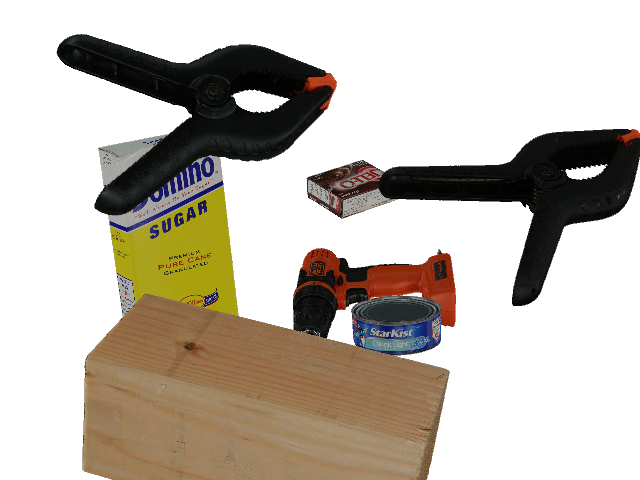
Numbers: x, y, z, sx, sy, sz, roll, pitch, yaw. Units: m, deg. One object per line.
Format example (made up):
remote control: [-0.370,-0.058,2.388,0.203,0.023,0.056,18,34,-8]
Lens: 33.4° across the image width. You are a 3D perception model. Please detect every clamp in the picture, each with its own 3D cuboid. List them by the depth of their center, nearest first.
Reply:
clamp: [-0.077,-0.090,0.663,0.171,0.120,0.039,-19,-12,-24]
clamp: [0.172,-0.031,0.808,0.209,0.036,0.165,-19,45,-20]

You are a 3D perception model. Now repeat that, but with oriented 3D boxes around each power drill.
power drill: [0.062,0.064,1.241,0.187,0.057,0.184,1,28,4]

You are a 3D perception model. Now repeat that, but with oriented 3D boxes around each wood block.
wood block: [-0.033,0.112,0.666,0.206,0.090,0.090,13,28,12]

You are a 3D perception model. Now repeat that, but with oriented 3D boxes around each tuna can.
tuna can: [0.073,0.081,1.019,0.086,0.034,0.086,-3,13,1]

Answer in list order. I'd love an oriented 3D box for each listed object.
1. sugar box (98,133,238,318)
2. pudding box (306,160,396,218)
sugar box: [-0.123,0.003,0.883,0.093,0.176,0.048,-16,21,-31]
pudding box: [0.049,-0.079,1.617,0.113,0.039,0.090,-22,35,-30]
